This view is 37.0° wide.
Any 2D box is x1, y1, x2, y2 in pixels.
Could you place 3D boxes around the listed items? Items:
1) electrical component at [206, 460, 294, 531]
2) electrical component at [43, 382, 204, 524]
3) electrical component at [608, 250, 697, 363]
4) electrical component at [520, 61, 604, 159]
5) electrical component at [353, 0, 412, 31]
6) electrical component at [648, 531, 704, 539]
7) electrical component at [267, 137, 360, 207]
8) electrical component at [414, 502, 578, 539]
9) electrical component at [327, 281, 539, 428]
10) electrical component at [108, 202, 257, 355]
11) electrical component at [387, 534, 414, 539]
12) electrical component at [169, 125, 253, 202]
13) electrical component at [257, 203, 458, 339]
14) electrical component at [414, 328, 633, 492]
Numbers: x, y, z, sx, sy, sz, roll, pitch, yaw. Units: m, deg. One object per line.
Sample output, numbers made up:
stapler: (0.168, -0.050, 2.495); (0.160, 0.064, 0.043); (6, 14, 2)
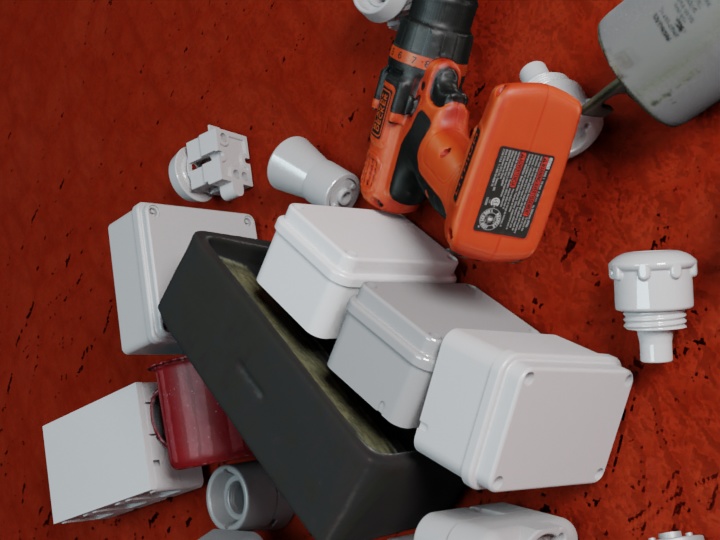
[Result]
electrical component: (-0.084, 0.172, 0.820); (0.055, 0.047, 0.055); (-5, 83, 44)
electrical component: (-0.203, 0.158, 0.926); (0.150, 0.062, 0.089); (-26, 69, 40)
electrical component: (0.164, 0.020, 0.599); (0.048, 0.048, 0.062); (-2, 92, 44)
electrical component: (0.116, -0.101, 0.657); (0.048, 0.048, 0.062); (-44, 49, 32)
electrical component: (0.028, -0.190, 0.741); (0.066, 0.055, 0.048); (1, 87, 44)
electrical component: (0.173, 0.174, 0.578); (0.044, 0.044, 0.065); (-23, 65, 40)
electrical component: (-0.032, -0.067, 0.798); (0.065, 0.044, 0.044); (33, 109, 36)
electrical component: (0.083, 0.170, 0.626); (0.059, 0.095, 0.053); (5, 90, 44)
electrical component: (0.048, 0.049, 0.660); (0.078, 0.113, 0.057); (38, 115, 39)
electrical component: (-0.133, 0.009, 0.840); (0.056, 0.109, 0.108); (-24, 70, 43)
electrical component: (0.048, 0.215, 0.687); (0.089, 0.050, 0.055); (48, 118, 36)
electrical component: (-0.123, -0.084, 0.885); (0.055, 0.048, 0.066); (-18, 73, 34)
electrical component: (0.000, 0.000, 0.710); (0.078, 0.113, 0.057); (42, 117, 38)
electrical component: (0.095, 0.079, 0.611); (0.057, 0.113, 0.078); (24, 103, 45)
